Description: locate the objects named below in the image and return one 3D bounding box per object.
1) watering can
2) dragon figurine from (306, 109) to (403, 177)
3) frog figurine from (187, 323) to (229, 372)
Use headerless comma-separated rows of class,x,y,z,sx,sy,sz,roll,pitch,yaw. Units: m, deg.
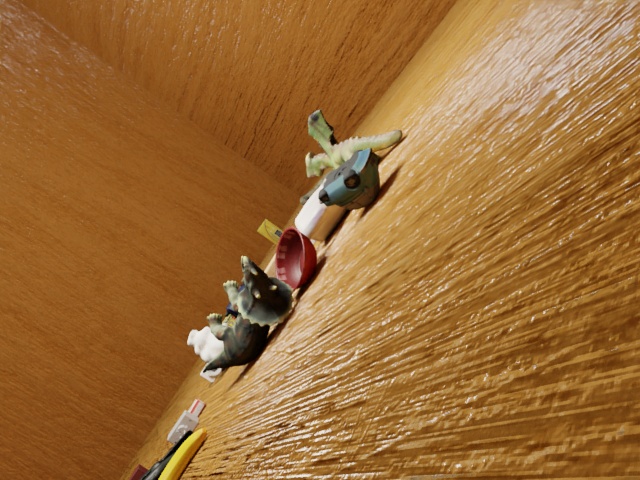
watering can,0.004,-0.073,1.443,0.223,0.104,0.350,-53,2,10
dragon figurine,0.059,-0.269,1.454,0.124,0.242,0.403,-53,2,-30
frog figurine,-0.332,0.322,1.631,0.140,0.159,0.121,-58,8,-24
